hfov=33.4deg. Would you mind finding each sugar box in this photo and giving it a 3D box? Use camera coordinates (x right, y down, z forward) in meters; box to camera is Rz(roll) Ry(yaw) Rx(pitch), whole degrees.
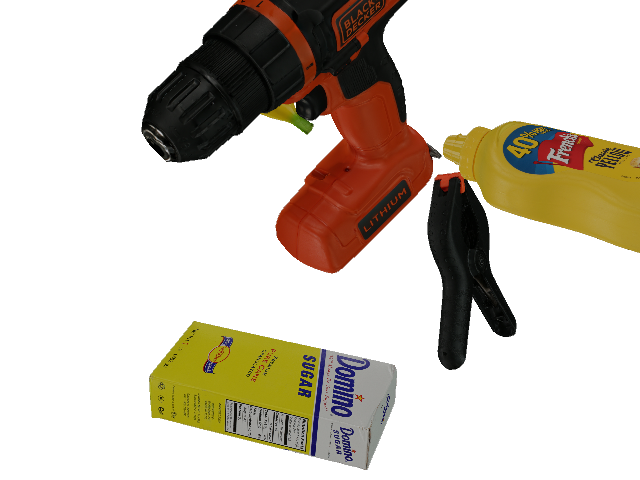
[{"bbox_3d":[-0.035,0.117,0.832,0.176,0.048,0.093,8,27,14],"label":"sugar box"}]

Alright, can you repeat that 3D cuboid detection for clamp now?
[{"bbox_3d":[0.125,0.028,0.949,0.039,0.171,0.120,-11,13,33],"label":"clamp"}]

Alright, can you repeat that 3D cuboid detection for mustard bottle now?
[{"bbox_3d":[0.173,-0.045,0.759,0.192,0.058,0.096,19,37,32],"label":"mustard bottle"}]

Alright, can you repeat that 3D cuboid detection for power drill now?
[{"bbox_3d":[-0.003,-0.064,0.570,0.057,0.184,0.187,36,-22,29],"label":"power drill"}]

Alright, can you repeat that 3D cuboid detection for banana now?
[{"bbox_3d":[-0.070,-0.125,0.957,0.070,0.037,0.197,38,21,18],"label":"banana"}]
